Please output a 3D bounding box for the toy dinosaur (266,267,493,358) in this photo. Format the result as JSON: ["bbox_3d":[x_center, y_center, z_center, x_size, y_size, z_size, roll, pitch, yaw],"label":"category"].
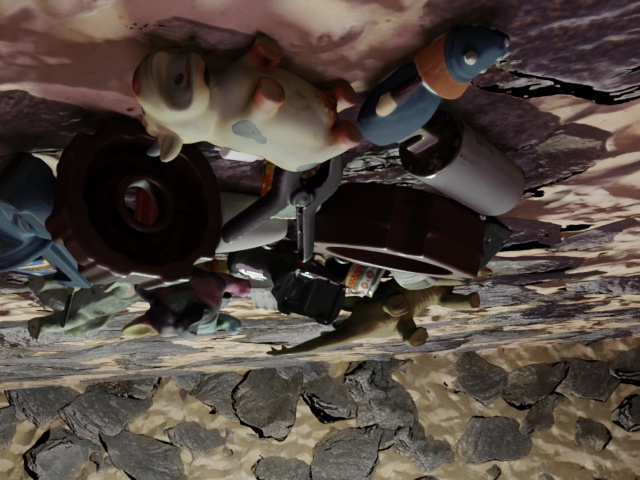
[{"bbox_3d":[0.130,0.131,1.019,0.471,0.105,0.199,-19,-170,-21],"label":"toy dinosaur"}]

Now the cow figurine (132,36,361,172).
[{"bbox_3d":[-0.071,-0.113,0.478,0.195,0.085,0.127,13,149,-41],"label":"cow figurine"}]

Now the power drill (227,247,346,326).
[{"bbox_3d":[-0.030,0.064,0.885,0.232,0.086,0.207,19,-168,-23],"label":"power drill"}]

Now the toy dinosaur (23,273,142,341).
[{"bbox_3d":[-0.351,0.070,0.903,0.405,0.131,0.192,-22,172,23],"label":"toy dinosaur"}]

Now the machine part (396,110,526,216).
[{"bbox_3d":[0.167,-0.083,0.614,0.079,0.079,0.243,-19,155,37],"label":"machine part"}]

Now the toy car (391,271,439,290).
[{"bbox_3d":[0.161,0.031,0.903,0.109,0.103,0.161,-15,160,26],"label":"toy car"}]

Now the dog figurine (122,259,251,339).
[{"bbox_3d":[-0.225,0.091,0.856,0.192,0.108,0.219,29,-166,32],"label":"dog figurine"}]

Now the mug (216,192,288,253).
[{"bbox_3d":[-0.105,-0.022,0.737,0.107,0.080,0.110,0,172,-31],"label":"mug"}]

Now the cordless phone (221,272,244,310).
[{"bbox_3d":[-0.216,0.081,1.033,0.184,0.089,0.146,-33,147,33],"label":"cordless phone"}]

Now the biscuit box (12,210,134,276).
[{"bbox_3d":[-0.355,0.002,0.769,0.203,0.063,0.059,-12,160,23],"label":"biscuit box"}]

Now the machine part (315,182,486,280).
[{"bbox_3d":[0.099,-0.010,0.715,0.202,0.087,0.201,7,171,45],"label":"machine part"}]

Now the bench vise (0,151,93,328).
[{"bbox_3d":[-0.327,-0.005,0.639,0.224,0.129,0.240,1,144,9],"label":"bench vise"}]

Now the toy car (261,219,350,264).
[{"bbox_3d":[-0.002,-0.003,0.845,0.202,0.053,0.089,10,161,-25],"label":"toy car"}]

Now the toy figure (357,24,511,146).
[{"bbox_3d":[0.094,-0.138,0.471,0.057,0.064,0.154,43,138,-12],"label":"toy figure"}]

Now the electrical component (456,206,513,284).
[{"bbox_3d":[0.230,0.005,0.833,0.134,0.058,0.115,18,117,-46],"label":"electrical component"}]

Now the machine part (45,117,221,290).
[{"bbox_3d":[-0.184,-0.034,0.548,0.179,0.179,0.056,14,157,-41],"label":"machine part"}]

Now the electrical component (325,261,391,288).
[{"bbox_3d":[0.075,0.056,1.036,0.119,0.048,0.074,-20,155,38],"label":"electrical component"}]
